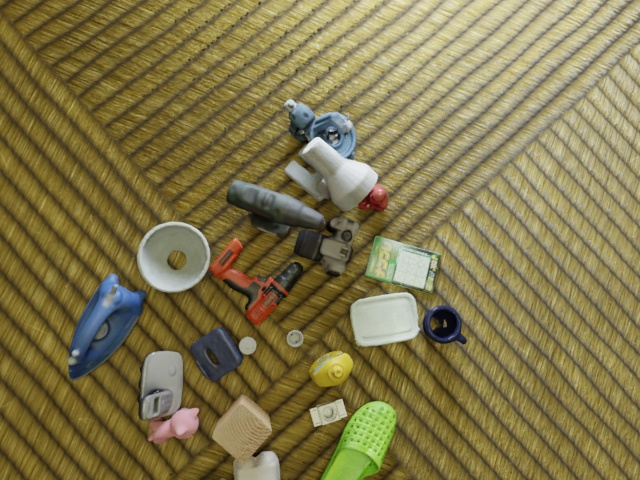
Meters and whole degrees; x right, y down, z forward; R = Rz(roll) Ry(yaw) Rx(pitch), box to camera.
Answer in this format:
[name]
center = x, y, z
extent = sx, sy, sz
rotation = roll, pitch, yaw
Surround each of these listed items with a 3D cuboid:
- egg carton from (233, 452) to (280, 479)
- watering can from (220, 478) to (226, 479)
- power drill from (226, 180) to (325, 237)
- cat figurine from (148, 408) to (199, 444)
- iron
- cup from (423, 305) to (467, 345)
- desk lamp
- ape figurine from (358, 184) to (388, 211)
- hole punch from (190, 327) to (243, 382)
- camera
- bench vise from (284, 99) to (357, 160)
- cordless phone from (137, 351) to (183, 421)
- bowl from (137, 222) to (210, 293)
[egg carton]
center = -0.143, 0.565, 1.313
extent = 0.107, 0.069, 0.150
rotation = -4, 82, -8
[watering can]
center = -0.248, 0.604, 1.231
extent = 0.101, 0.194, 0.173
rotation = 6, 81, -6
[power drill]
center = -0.104, -0.066, 1.338
extent = 0.229, 0.208, 0.076
rotation = 21, 80, -4
[cat figurine]
center = -0.325, 0.421, 1.286
extent = 0.128, 0.117, 0.067
rotation = -19, 84, -9
[iron]
center = -0.502, 0.205, 1.282
extent = 0.118, 0.141, 0.258
rotation = 29, 79, -2
[cup]
center = 0.301, 0.215, 1.406
extent = 0.118, 0.095, 0.092
rotation = 37, 79, -1
[desk lamp]
center = 0.022, -0.157, 1.364
extent = 0.203, 0.213, 0.118
rotation = 38, 79, 0
[ape figurine]
center = 0.139, -0.108, 1.434
extent = 0.078, 0.092, 0.076
rotation = 42, 79, 0
[hole punch]
center = -0.240, 0.269, 1.332
extent = 0.101, 0.091, 0.108
rotation = -34, 87, -10
[camera]
center = 0.013, 0.005, 1.397
extent = 0.137, 0.100, 0.143
rotation = 17, 80, -4
[bench vise]
center = 0.000, -0.264, 1.373
extent = 0.207, 0.219, 0.121
rotation = 20, 80, -4
[cordless phone]
center = -0.359, 0.322, 1.262
extent = 0.094, 0.185, 0.148
rotation = -1, 82, -7
[bowl]
center = -0.342, 0.044, 1.360
extent = 0.167, 0.074, 0.167
rotation = 1, 82, -7
